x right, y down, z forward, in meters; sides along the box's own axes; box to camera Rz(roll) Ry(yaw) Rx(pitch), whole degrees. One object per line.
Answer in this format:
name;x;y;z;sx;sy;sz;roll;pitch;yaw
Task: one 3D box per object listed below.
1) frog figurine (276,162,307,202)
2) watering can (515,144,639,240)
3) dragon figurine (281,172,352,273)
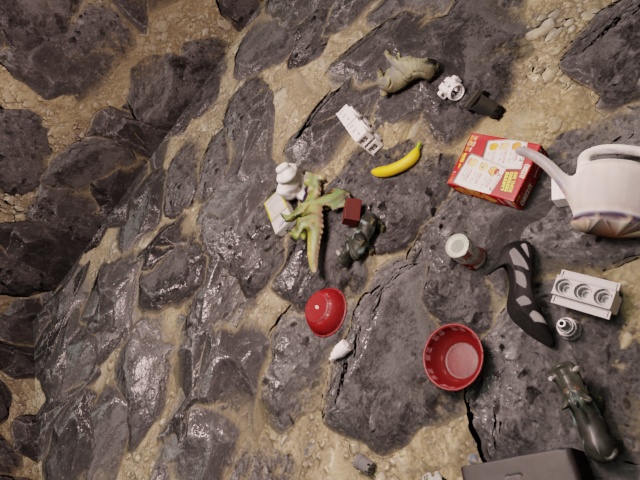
frog figurine;-0.119;-0.224;1.915;0.124;0.158;0.137;34;94;50
watering can;0.610;-0.116;1.158;0.348;0.102;0.228;8;70;26
dragon figurine;0.005;-0.089;1.767;0.241;0.120;0.419;-38;47;12
